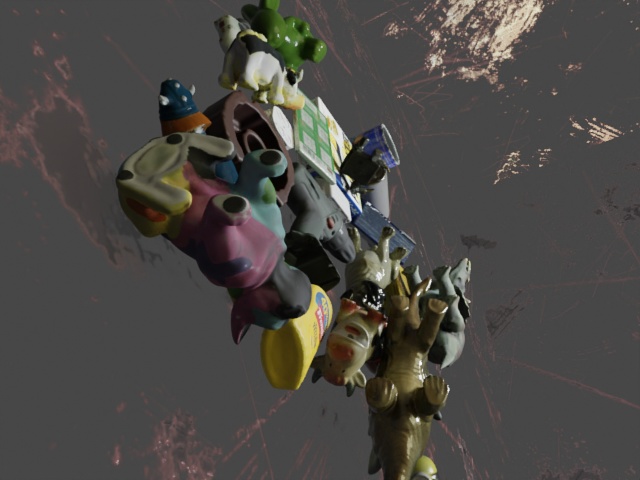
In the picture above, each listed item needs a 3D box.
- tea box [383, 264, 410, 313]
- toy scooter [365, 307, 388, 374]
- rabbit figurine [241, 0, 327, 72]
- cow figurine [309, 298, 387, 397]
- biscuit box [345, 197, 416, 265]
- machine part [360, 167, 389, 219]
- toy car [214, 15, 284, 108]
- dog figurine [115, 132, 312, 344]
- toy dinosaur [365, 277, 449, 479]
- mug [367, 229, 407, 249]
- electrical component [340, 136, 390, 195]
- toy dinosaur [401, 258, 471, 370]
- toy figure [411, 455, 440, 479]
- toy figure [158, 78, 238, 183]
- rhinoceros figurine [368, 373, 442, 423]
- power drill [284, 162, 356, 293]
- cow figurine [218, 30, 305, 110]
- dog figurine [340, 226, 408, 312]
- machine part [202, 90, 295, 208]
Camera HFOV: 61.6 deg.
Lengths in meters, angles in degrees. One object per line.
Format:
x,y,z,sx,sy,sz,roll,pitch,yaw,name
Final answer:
0.158,0.131,1.177,0.098,0.068,0.170,46,29,-52,tea box
0.130,0.215,1.007,0.135,0.075,0.184,65,15,-10,toy scooter
-0.078,-0.397,1.022,0.159,0.121,0.170,63,16,5,rabbit figurine
0.044,0.156,0.803,0.195,0.086,0.127,43,65,-78,cow figurine
0.127,-0.021,1.185,0.202,0.063,0.059,38,-7,-38,biscuit box
0.119,-0.106,1.241,0.243,0.079,0.079,74,6,-59,machine part
-0.112,-0.307,0.940,0.201,0.056,0.073,41,27,-55,toy car
-0.101,0.011,0.564,0.219,0.192,0.108,91,18,-45,dog figurine
0.116,0.245,0.766,0.198,0.105,0.471,89,17,-47,toy dinosaur
0.157,0.014,1.304,0.107,0.081,0.109,25,62,-50,mug
0.083,-0.135,1.020,0.078,0.102,0.045,31,30,-19,electrical component
0.253,0.177,1.120,0.192,0.131,0.405,61,26,-27,toy dinosaur
0.186,0.451,0.898,0.180,0.082,0.089,61,0,0,toy figure
-0.148,-0.113,0.632,0.154,0.058,0.064,61,14,-6,toy figure
0.157,0.295,0.939,0.073,0.112,0.190,66,27,-2,rhinoceros figurine
-0.002,-0.003,0.875,0.231,0.086,0.207,57,26,-26,power drill
-0.082,-0.269,0.869,0.167,0.068,0.098,8,93,-56,cow figurine
0.098,0.090,1.049,0.172,0.121,0.190,48,43,-45,dog figurine
-0.103,-0.122,0.764,0.179,0.056,0.179,51,26,-38,machine part
